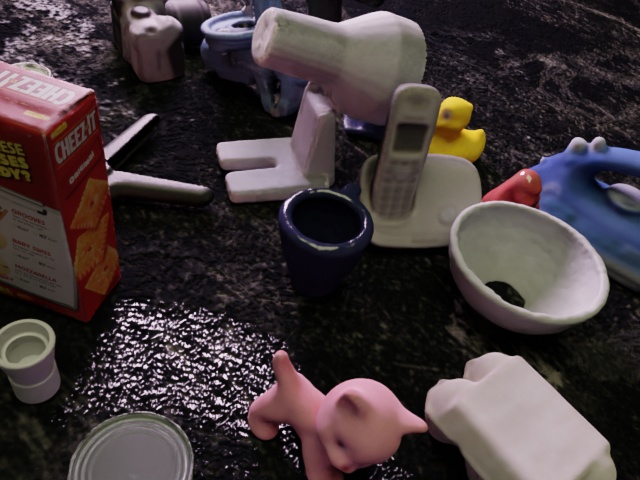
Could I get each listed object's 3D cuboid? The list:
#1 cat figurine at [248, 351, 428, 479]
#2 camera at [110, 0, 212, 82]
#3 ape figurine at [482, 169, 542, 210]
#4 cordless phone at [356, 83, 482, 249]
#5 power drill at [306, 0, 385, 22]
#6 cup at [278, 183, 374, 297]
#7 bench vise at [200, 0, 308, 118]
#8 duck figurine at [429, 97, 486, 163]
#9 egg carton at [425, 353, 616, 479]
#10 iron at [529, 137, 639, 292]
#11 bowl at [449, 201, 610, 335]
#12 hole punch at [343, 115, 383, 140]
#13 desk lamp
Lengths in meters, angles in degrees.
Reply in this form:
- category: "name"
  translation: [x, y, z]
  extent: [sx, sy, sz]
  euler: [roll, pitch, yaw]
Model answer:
- category: "cat figurine"
  translation: [0.010, 0.131, 0.436]
  extent: [0.127, 0.118, 0.067]
  euler: [33, 48, 19]
- category: "camera"
  translation: [-0.221, -0.313, 0.829]
  extent: [0.137, 0.101, 0.143]
  euler: [-17, 52, -27]
- category: "ape figurine"
  translation: [0.231, -0.043, 0.678]
  extent: [0.078, 0.092, 0.076]
  euler: [-7, 48, -19]
- category: "cordless phone"
  translation: [0.119, -0.079, 0.620]
  extent: [0.148, 0.185, 0.094]
  euler: [-3, 47, -16]
- category: "power drill"
  translation: [-0.013, -0.370, 0.858]
  extent: [0.229, 0.208, 0.076]
  euler: [24, 46, 11]
- category: "cup"
  translation: [0.005, 0.002, 0.578]
  extent: [0.091, 0.095, 0.118]
  euler: [25, 46, 11]
- category: "bench vise"
  translation: [-0.064, -0.292, 0.761]
  extent: [0.207, 0.220, 0.121]
  euler: [20, 45, 7]
- category: "duck figurine"
  translation: [0.180, -0.152, 0.777]
  extent: [0.104, 0.086, 0.077]
  euler: [3, 45, -10]
- category: "egg carton"
  translation: [0.162, 0.167, 0.472]
  extent: [0.107, 0.069, 0.150]
  euler: [-24, 56, -32]
- category: "iron"
  translation: [0.357, -0.050, 0.681]
  extent: [0.257, 0.141, 0.119]
  euler: [33, 48, 18]
- category: "bowl"
  translation: [0.207, 0.040, 0.604]
  extent: [0.167, 0.075, 0.167]
  euler: [7, 45, -7]
- category: "hole punch"
  translation: [0.091, -0.199, 0.799]
  extent: [0.101, 0.091, 0.108]
  euler: [13, 45, -1]
- category: "desk lamp"
  translation: [-0.004, -0.153, 0.644]
  extent: [0.204, 0.213, 0.117]
  euler: [-8, 48, -20]
